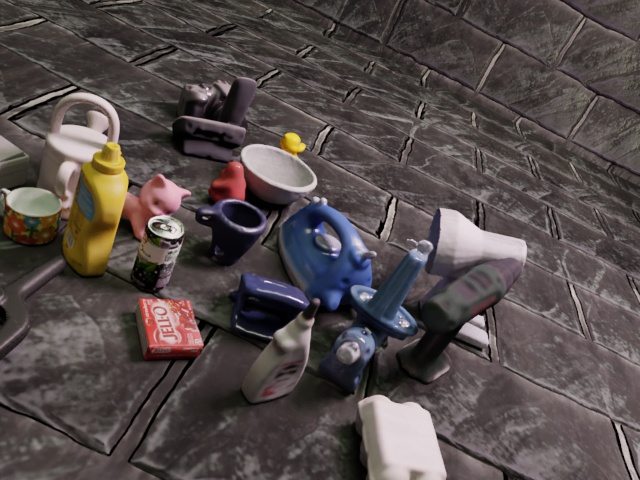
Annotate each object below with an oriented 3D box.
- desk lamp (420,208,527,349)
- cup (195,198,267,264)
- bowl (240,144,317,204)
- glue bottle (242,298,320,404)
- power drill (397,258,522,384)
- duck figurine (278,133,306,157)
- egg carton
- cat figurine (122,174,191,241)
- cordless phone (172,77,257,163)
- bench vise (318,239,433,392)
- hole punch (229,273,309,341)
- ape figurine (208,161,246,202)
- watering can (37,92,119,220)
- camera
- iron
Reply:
[{"bbox_3d":[0.263,0.063,1.051,0.203,0.213,0.118,23,30,-7],"label":"desk lamp"},{"bbox_3d":[-0.156,-0.009,0.943,0.118,0.095,0.091,9,35,-29],"label":"cup"},{"bbox_3d":[-0.096,-0.124,1.185,0.168,0.074,0.167,20,31,-12],"label":"bowl"},{"bbox_3d":[-0.039,0.139,0.733,0.078,0.173,0.037,-7,45,-44],"label":"glue bottle"},{"bbox_3d":[0.219,0.126,0.924,0.075,0.208,0.230,43,34,25],"label":"power drill"},{"bbox_3d":[-0.080,-0.206,1.312,0.105,0.086,0.077,3,38,-36],"label":"duck figurine"},{"bbox_3d":[0.101,0.274,0.742,0.107,0.069,0.150,17,32,-17],"label":"egg carton"},{"bbox_3d":[-0.277,-0.065,0.908,0.128,0.117,0.067,20,31,-12],"label":"cat figurine"},{"bbox_3d":[-0.217,-0.267,1.197,0.148,0.185,0.094,3,38,-35],"label":"cordless phone"},{"bbox_3d":[0.099,0.111,0.839,0.121,0.219,0.207,26,30,-3],"label":"bench vise"},{"bbox_3d":[-0.075,0.088,0.863,0.109,0.091,0.101,18,31,-15],"label":"hole punch"},{"bbox_3d":[-0.169,-0.109,1.087,0.078,0.092,0.076,-1,40,-39],"label":"ape figurine"},{"bbox_3d":[-0.366,-0.139,0.874,0.101,0.194,0.172,5,37,-34],"label":"watering can"},{"bbox_3d":[-0.233,-0.300,1.318,0.144,0.100,0.136,-4,43,-42],"label":"camera"},{"bbox_3d":[0.009,0.004,1.009,0.119,0.141,0.257,1,39,-38],"label":"iron"}]
